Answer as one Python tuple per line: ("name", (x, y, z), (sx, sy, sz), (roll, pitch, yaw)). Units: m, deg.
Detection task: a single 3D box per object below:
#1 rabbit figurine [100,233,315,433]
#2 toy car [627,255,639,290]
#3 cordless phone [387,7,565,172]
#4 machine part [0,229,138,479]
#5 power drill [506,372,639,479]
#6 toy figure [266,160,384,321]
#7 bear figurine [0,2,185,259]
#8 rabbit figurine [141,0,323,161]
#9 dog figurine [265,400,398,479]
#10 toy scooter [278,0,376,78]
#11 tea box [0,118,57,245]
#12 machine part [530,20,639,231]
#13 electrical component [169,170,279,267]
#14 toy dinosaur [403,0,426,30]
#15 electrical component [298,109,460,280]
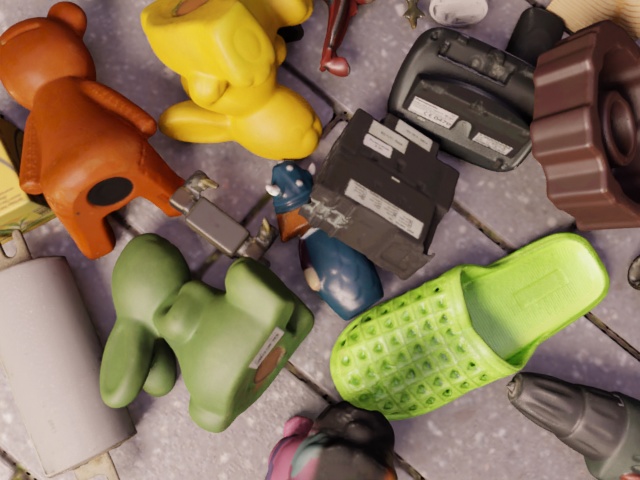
("rabbit figurine", (-0.113, 0.070, 0.464), (0.170, 0.121, 0.159), (33, 89, 20))
("toy car", (0.360, -0.020, 0.506), (0.089, 0.053, 0.202), (22, 86, -4))
("cordless phone", (0.161, -0.170, 0.516), (0.147, 0.088, 0.184), (25, 71, 1))
("machine part", (-0.223, 0.104, 0.456), (0.079, 0.079, 0.243), (-25, 83, -5))
("power drill", (0.253, 0.238, 0.462), (0.232, 0.086, 0.207), (15, 75, -3))
("toy figure", (-0.002, -0.002, 0.488), (0.058, 0.064, 0.154), (-38, 78, 31))
("bear figurine", (-0.216, -0.102, 0.479), (0.120, 0.131, 0.196), (-32, 66, -9))
("rabbit figurine", (-0.069, -0.129, 0.463), (0.162, 0.173, 0.122), (-9, 52, 29))
("dog figurine", (0.002, 0.206, 0.381), (0.109, 0.219, 0.191), (18, 81, 3))
("toy scooter", (-0.023, -0.220, 0.510), (0.184, 0.075, 0.135), (-1, 84, -7))
("tea box", (-0.337, -0.030, 0.473), (0.170, 0.068, 0.098), (-26, 85, -6))
("machine part", (0.246, -0.095, 0.470), (0.179, 0.056, 0.179), (4, 84, -40))
("electrical component", (-0.082, -0.015, 0.476), (0.102, 0.078, 0.045), (36, 81, 3))
("toy dinosaur", (0.093, -0.444, 0.482), (0.105, 0.199, 0.470), (0, 114, 8))
("electrical component", (0.057, -0.048, 0.474), (0.115, 0.058, 0.134), (33, 52, -8))
